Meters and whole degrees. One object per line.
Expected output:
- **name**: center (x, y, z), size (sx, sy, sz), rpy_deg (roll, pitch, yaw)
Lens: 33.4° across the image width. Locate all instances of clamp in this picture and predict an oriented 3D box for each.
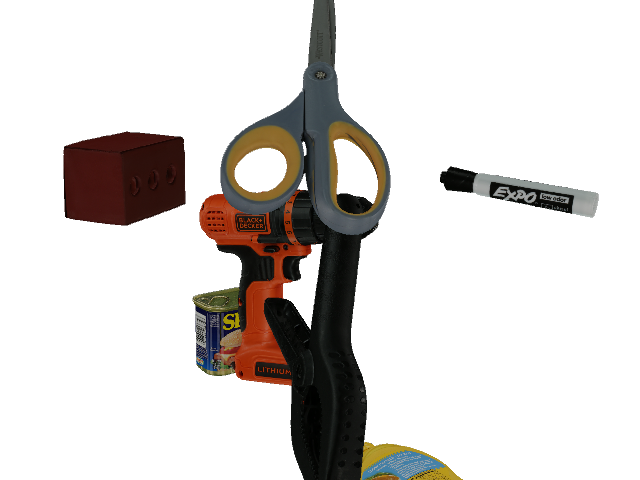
- **clamp**: center (0.004, 0.083, 0.740), size (0.036, 0.210, 0.165), rpy_deg (5, -40, -19)

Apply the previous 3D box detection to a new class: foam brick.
- **foam brick**: center (-0.139, -0.046, 0.762), size (0.051, 0.053, 0.078), rpy_deg (9, 18, 25)

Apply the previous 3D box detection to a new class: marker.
- **marker**: center (0.149, -0.038, 0.812), size (0.121, 0.020, 0.020), rpy_deg (13, 5, 24)

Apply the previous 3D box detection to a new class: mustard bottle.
- **mustard bottle**: center (0.081, 0.227, 0.938), size (0.096, 0.058, 0.192), rpy_deg (-19, 28, -32)

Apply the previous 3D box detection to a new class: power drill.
- **power drill**: center (-0.025, 0.043, 1.022), size (0.185, 0.188, 0.057), rpy_deg (2, 13, 29)

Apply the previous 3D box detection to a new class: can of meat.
- **can of meat**: center (-0.097, 0.104, 1.238), size (0.101, 0.084, 0.058), rpy_deg (-9, 18, -36)

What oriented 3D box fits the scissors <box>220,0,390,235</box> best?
- **scissors**: center (-0.018, -0.080, 0.588), size (0.096, 0.202, 0.016), rpy_deg (-8, -39, -12)
